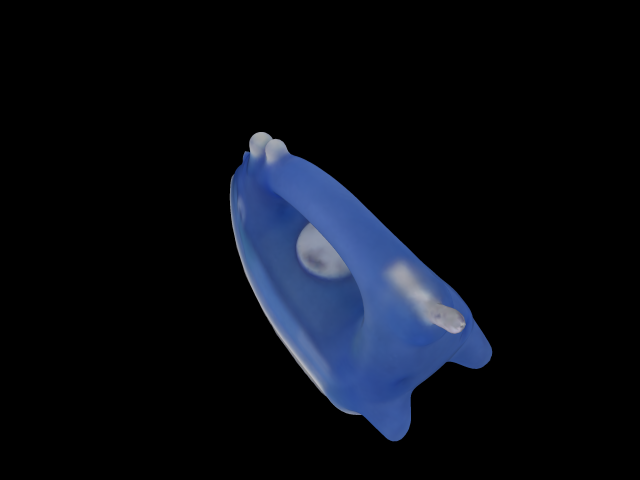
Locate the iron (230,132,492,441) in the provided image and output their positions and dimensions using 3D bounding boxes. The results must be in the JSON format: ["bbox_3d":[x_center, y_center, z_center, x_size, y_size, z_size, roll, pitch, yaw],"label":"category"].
[{"bbox_3d":[0.004,0.001,0.400,0.119,0.141,0.257,-36,66,-18],"label":"iron"}]
